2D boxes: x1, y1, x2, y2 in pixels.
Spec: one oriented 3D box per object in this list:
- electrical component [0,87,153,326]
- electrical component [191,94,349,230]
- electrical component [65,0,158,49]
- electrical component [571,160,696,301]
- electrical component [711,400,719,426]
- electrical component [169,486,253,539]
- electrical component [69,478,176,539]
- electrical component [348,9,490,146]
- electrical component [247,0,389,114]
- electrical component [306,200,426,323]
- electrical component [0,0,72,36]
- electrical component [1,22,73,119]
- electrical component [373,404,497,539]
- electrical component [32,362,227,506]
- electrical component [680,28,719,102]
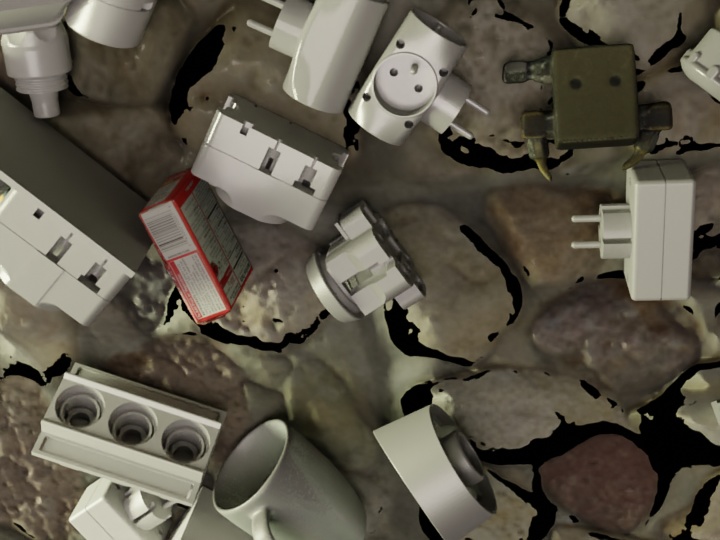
[{"bbox_3d":[-0.227,-0.053,0.700,0.186,0.105,0.060,39,108,-13],"label":"electrical component"},{"bbox_3d":[-0.061,-0.069,0.722,0.089,0.050,0.055,26,113,-5],"label":"electrical component"},{"bbox_3d":[-0.158,-0.174,0.687,0.055,0.055,0.047,24,117,-4],"label":"electrical component"},{"bbox_3d":[0.179,-0.026,0.713,0.076,0.047,0.083,-1,113,8],"label":"electrical component"},{"bbox_3d":[0.325,0.177,0.751,0.060,0.105,0.186,-29,107,17],"label":"electrical component"},{"bbox_3d":[-0.083,0.251,0.839,0.150,0.089,0.061,31,113,-7],"label":"electrical component"},{"bbox_3d":[-0.174,0.189,0.847,0.077,0.047,0.065,-34,105,17],"label":"electrical component"},{"bbox_3d":[0.045,-0.114,0.693,0.079,0.044,0.077,32,113,-7],"label":"electrical component"},{"bbox_3d":[-0.033,-0.151,0.687,0.079,0.043,0.077,23,114,-3],"label":"electrical component"},{"bbox_3d":[0.000,0.000,0.741,0.057,0.058,0.078,-33,106,15],"label":"electrical component"},{"bbox_3d":[-0.227,-0.202,0.651,0.078,0.057,0.113,-17,92,-30],"label":"electrical component"},{"bbox_3d":[-0.213,-0.133,0.716,0.043,0.043,0.062,0,114,7],"label":"electrical component"},{"bbox_3d":[0.053,0.148,0.778,0.064,0.099,0.099,-33,106,12],"label":"electrical component"},{"bbox_3d":[-0.172,0.128,0.808,0.121,0.078,0.063,18,143,-1],"label":"electrical component"},{"bbox_3d":[0.233,-0.136,0.662,0.048,0.048,0.062,35,107,-8],"label":"electrical component"}]
